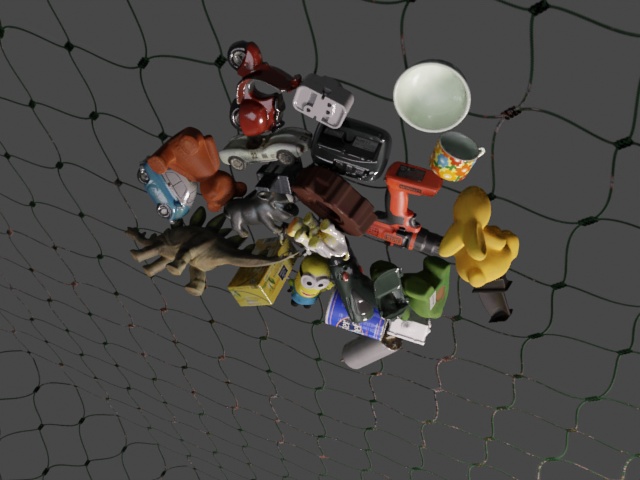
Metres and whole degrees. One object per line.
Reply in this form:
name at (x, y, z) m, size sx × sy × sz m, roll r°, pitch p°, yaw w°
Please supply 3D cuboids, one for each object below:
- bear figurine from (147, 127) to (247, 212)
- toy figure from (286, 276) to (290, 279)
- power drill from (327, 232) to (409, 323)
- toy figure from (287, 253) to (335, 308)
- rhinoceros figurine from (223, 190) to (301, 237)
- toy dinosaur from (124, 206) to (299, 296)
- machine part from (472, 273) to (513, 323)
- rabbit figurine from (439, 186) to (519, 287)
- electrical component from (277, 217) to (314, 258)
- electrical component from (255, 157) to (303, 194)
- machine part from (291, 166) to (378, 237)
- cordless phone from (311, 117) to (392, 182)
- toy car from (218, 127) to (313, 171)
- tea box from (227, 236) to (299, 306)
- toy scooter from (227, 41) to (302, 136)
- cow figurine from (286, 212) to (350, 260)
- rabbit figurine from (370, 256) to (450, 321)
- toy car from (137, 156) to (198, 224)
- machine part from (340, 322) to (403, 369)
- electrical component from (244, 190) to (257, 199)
bear figurine at (-0.252, -0.137, 1.145) m, size 0.120 × 0.132 × 0.195 m, roll -25°, pitch 114°, yaw 15°
toy figure at (-0.140, 0.091, 1.368) m, size 0.154 × 0.064 × 0.058 m, roll -24°, pitch 81°, yaw 36°
power drill at (0.089, 0.081, 1.141) m, size 0.207 × 0.086 × 0.231 m, roll 10°, pitch 120°, yaw 55°
toy figure at (-0.028, 0.101, 1.304) m, size 0.082 × 0.089 × 0.180 m, roll -11°, pitch 155°, yaw -22°
rhinoceros figurine at (-0.115, -0.074, 1.160) m, size 0.190 × 0.073 × 0.112 m, roll -13°, pitch 116°, yaw 21°
toy dinosaur at (-0.275, 0.020, 1.252) m, size 0.472 × 0.198 × 0.104 m, roll 16°, pitch 147°, yaw 27°
machine part at (0.375, 0.121, 1.150) m, size 0.084 × 0.039 × 0.138 m, roll -8°, pitch 126°, yaw 27°
rabbit figurine at (0.282, -0.011, 1.000) m, size 0.122 × 0.162 × 0.173 m, roll 6°, pitch 118°, yaw 39°
electrical component at (-0.047, -0.005, 1.232) m, size 0.102 × 0.045 × 0.078 m, roll 38°, pitch 139°, yaw -12°
electrical component at (-0.087, -0.122, 1.080) m, size 0.075 × 0.119 × 0.047 m, roll 6°, pitch 134°, yaw 18°
machine part at (0.025, -0.073, 1.047) m, size 0.179 × 0.056 × 0.179 m, roll 34°, pitch 171°, yaw 6°
cordless phone at (0.053, -0.142, 1.034) m, size 0.147 × 0.089 × 0.184 m, roll 19°, pitch 149°, yaw 8°
toy car at (-0.108, -0.182, 1.062) m, size 0.202 × 0.073 × 0.056 m, roll -2°, pitch 131°, yaw 29°
tea box at (-0.130, 0.071, 1.258) m, size 0.098 × 0.170 × 0.068 m, roll -6°, pitch 129°, yaw 34°
toy scooter at (-0.098, -0.264, 0.978) m, size 0.135 × 0.075 × 0.183 m, roll 15°, pitch 133°, yaw 12°
cow figurine at (-0.002, -0.005, 1.125) m, size 0.098 × 0.068 × 0.167 m, roll 36°, pitch 174°, yaw -29°
rabbit figurine at (0.193, 0.097, 1.187) m, size 0.170 × 0.121 × 0.158 m, roll 21°, pitch 148°, yaw 34°
toy car at (-0.335, -0.127, 1.228) m, size 0.103 × 0.109 × 0.161 m, roll -21°, pitch 110°, yaw 15°
machine part at (0.135, 0.277, 1.400) m, size 0.079 × 0.079 × 0.243 m, roll 38°, pitch 136°, yaw -12°
electrical component at (-0.140, -0.080, 1.220) m, size 0.094 × 0.021 × 0.063 m, roll -30°, pitch 115°, yaw 36°
